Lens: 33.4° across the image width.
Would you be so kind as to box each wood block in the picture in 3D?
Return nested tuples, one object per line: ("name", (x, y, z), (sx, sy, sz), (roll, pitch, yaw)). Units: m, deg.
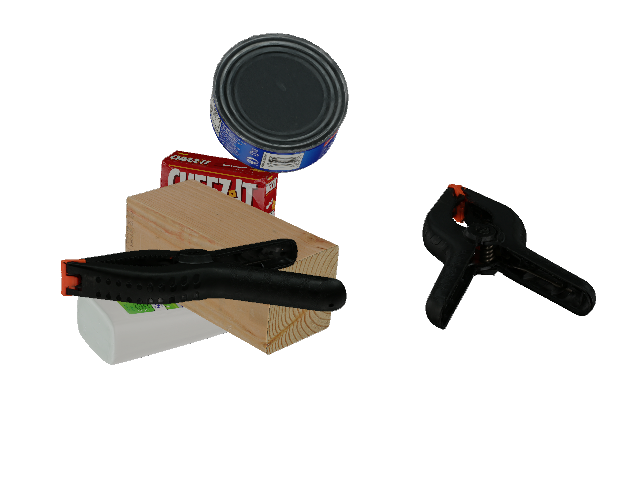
("wood block", (-0.091, 0.020, 1.044), (0.206, 0.090, 0.090), (25, 30, 36))

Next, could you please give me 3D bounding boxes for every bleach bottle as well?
("bleach bottle", (-0.157, 0.080, 1.284), (0.250, 0.068, 0.103), (-12, 31, -34))

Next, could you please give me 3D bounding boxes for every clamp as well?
("clamp", (-0.090, 0.028, 0.821), (0.209, 0.036, 0.165), (-2, 11, -21))
("clamp", (0.133, 0.010, 0.799), (0.120, 0.039, 0.171), (5, 34, -4))

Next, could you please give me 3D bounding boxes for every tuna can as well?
("tuna can", (-0.027, -0.087, 0.679), (0.086, 0.086, 0.034), (0, -23, -11))

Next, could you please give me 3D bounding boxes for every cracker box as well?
("cracker box", (-0.157, -0.013, 1.585), (0.164, 0.214, 0.072), (10, 19, 10))
